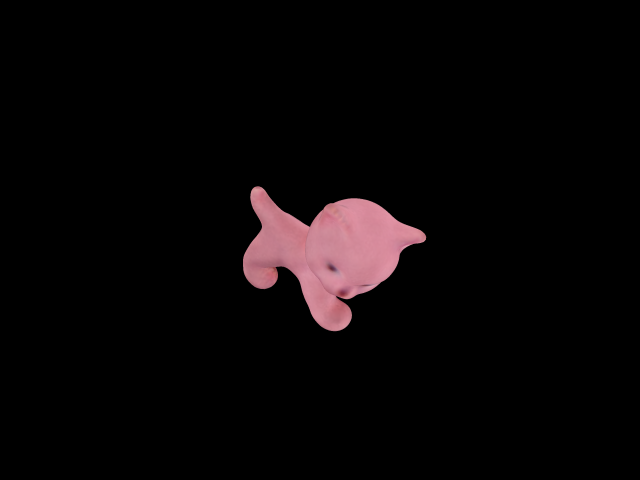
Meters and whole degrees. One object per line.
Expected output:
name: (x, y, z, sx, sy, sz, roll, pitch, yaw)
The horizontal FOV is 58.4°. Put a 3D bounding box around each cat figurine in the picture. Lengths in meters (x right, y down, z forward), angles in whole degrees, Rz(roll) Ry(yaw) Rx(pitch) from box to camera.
cat figurine: (0.004, 0.001, 0.400, 0.127, 0.118, 0.067, 27, 58, 18)
